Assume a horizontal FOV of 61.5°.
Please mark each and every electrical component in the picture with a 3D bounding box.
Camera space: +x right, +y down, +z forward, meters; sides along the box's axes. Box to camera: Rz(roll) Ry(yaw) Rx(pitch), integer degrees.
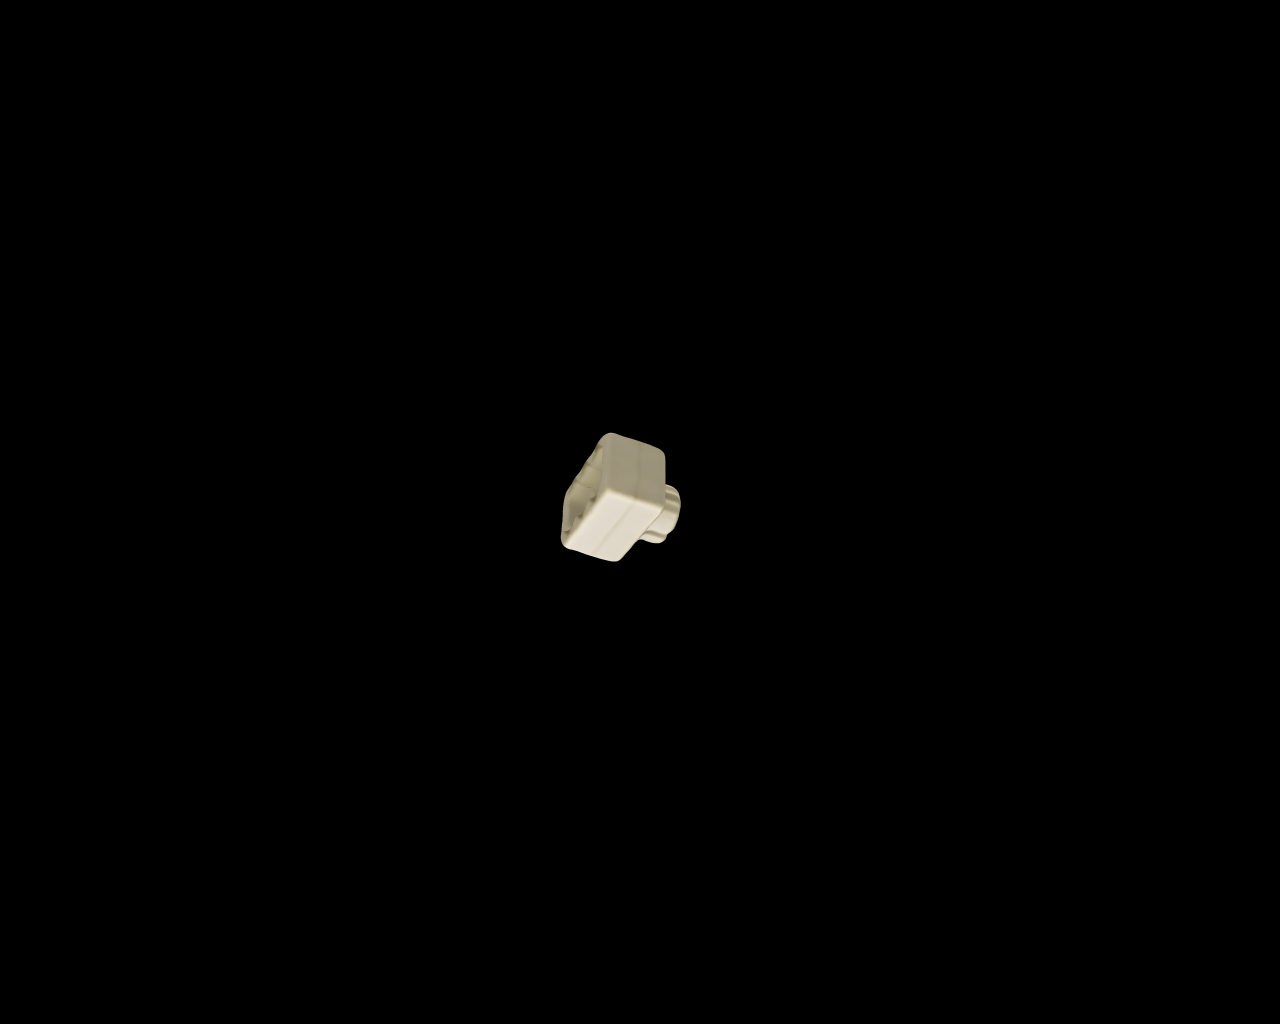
[{"bbox_3d":[0.001,-0.003,0.650,0.077,0.047,0.065,17,-41,-21],"label":"electrical component"}]
